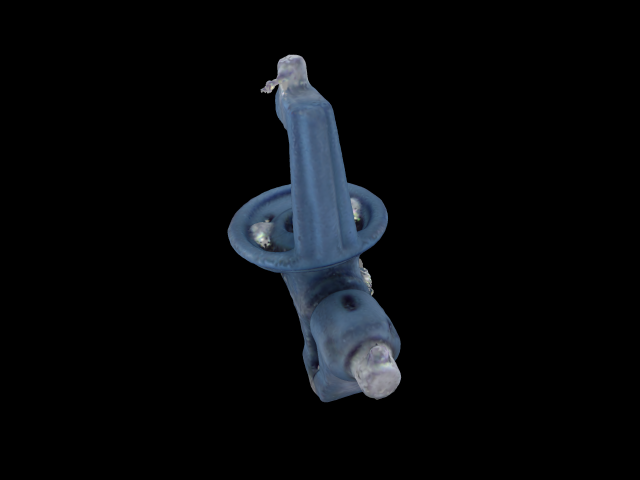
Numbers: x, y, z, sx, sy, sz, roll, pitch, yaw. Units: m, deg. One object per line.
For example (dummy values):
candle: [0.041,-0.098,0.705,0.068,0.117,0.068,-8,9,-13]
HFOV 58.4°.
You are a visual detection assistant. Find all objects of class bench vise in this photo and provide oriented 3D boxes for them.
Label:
bench vise: [0.013,-0.004,0.405,0.122,0.220,0.206,-31,55,-24]
